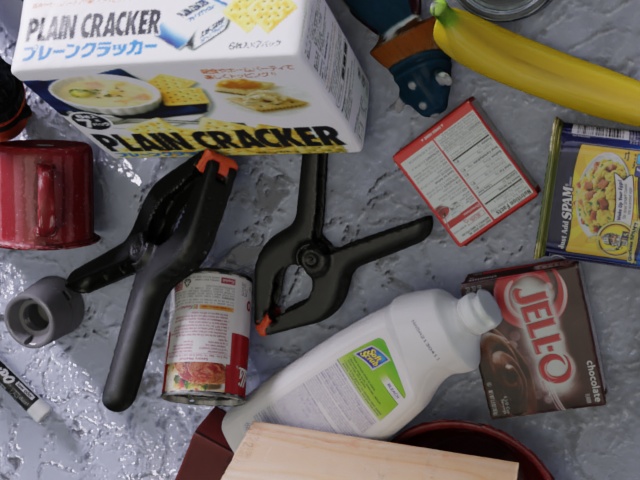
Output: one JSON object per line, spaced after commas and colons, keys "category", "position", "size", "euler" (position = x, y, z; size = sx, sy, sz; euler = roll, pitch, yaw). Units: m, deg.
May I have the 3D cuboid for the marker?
{"category": "marker", "position": [-0.296, 0.120, 0.985], "size": [0.121, 0.020, 0.020], "euler": [44, 113, 3]}

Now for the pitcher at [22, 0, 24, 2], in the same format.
{"category": "pitcher", "position": [-0.125, -0.236, 0.772], "size": [0.243, 0.149, 0.145], "euler": [10, 87, 11]}

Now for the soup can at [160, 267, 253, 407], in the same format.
{"category": "soup can", "position": [-0.090, 0.079, 0.860], "size": [0.069, 0.068, 0.102], "euler": [-3, 73, 18]}

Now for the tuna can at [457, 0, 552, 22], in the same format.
{"category": "tuna can", "position": [0.131, -0.197, 0.753], "size": [0.086, 0.033, 0.086], "euler": [5, 106, 16]}

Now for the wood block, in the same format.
{"category": "wood block", "position": [0.036, 0.209, 0.791], "size": [0.206, 0.090, 0.091], "euler": [7, 115, 12]}

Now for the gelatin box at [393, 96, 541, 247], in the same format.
{"category": "gelatin box", "position": [0.111, -0.050, 0.802], "size": [0.073, 0.030, 0.089], "euler": [-37, 91, 21]}

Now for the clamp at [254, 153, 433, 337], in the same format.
{"category": "clamp", "position": [-0.006, 0.001, 0.850], "size": [0.172, 0.039, 0.120], "euler": [-44, 78, 19]}

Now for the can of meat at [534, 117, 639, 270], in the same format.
{"category": "can of meat", "position": [0.202, -0.032, 0.763], "size": [0.084, 0.057, 0.102], "euler": [8, 108, 13]}

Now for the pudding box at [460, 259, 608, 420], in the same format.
{"category": "pudding box", "position": [0.164, 0.075, 0.814], "size": [0.090, 0.039, 0.113], "euler": [-11, 100, 21]}

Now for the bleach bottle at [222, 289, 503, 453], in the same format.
{"category": "bleach bottle", "position": [0.039, 0.117, 0.833], "size": [0.251, 0.068, 0.102], "euler": [-35, 93, 31]}

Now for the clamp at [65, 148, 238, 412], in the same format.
{"category": "clamp", "position": [-0.139, 0.011, 0.860], "size": [0.210, 0.036, 0.165], "euler": [-58, 40, 13]}

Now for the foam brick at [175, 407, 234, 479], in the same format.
{"category": "foam brick", "position": [-0.090, 0.196, 0.922], "size": [0.053, 0.051, 0.078], "euler": [27, 111, 6]}

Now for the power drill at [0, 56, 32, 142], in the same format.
{"category": "power drill", "position": [-0.282, -0.172, 0.828], "size": [0.057, 0.185, 0.187], "euler": [-22, 90, -14]}

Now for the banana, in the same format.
{"category": "banana", "position": [0.157, -0.117, 0.745], "size": [0.197, 0.069, 0.037], "euler": [20, 102, -10]}

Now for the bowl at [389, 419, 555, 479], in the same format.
{"category": "bowl", "position": [0.118, 0.209, 0.857], "size": [0.162, 0.055, 0.162], "euler": [5, 106, 17]}

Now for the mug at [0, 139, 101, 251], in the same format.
{"category": "mug", "position": [-0.226, -0.037, 0.872], "size": [0.093, 0.117, 0.081], "euler": [-1, 101, -14]}
